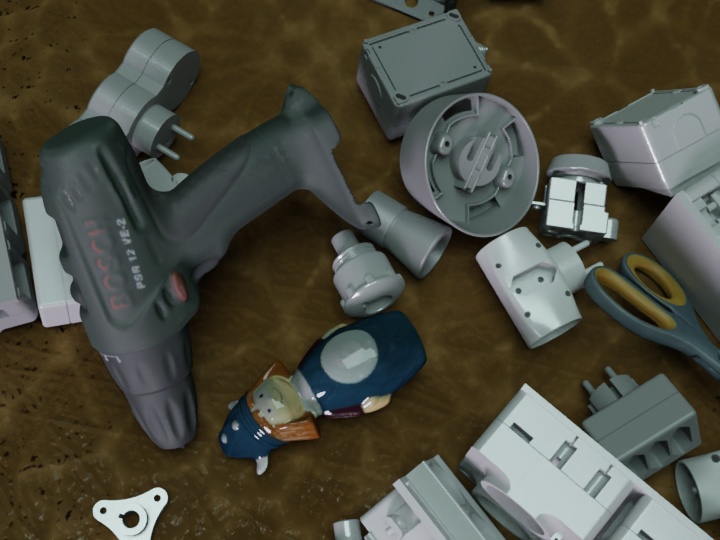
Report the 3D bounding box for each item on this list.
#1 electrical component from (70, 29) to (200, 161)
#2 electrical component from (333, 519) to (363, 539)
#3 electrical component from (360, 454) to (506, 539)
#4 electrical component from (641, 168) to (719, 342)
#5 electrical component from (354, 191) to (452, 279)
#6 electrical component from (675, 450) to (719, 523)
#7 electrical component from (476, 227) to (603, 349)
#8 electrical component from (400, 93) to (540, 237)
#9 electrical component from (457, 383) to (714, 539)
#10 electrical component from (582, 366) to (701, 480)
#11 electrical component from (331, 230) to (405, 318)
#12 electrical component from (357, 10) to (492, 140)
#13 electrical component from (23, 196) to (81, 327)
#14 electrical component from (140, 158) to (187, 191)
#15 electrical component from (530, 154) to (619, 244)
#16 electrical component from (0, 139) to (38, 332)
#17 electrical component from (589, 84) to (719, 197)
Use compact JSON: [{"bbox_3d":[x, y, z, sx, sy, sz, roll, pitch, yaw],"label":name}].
[{"bbox_3d":[-0.159,-0.108,0.800,0.074,0.052,0.138,31,74,9],"label":"electrical component"},{"bbox_3d":[-0.005,0.196,0.708,0.043,0.043,0.062,-7,71,-3],"label":"electrical component"},{"bbox_3d":[0.061,0.190,0.700,0.063,0.079,0.121,-42,76,10],"label":"electrical component"},{"bbox_3d":[0.277,0.007,0.750,0.062,0.089,0.150,-31,75,-10],"label":"electrical component"},{"bbox_3d":[0.029,-0.029,0.784,0.065,0.044,0.044,33,74,14],"label":"electrical component"},{"bbox_3d":[0.263,0.158,0.724,0.077,0.044,0.079,-12,72,-5],"label":"electrical component"},{"bbox_3d":[0.136,0.005,0.773,0.079,0.043,0.077,-26,75,-10],"label":"electrical component"},{"bbox_3d":[0.079,-0.078,0.772,0.099,0.064,0.099,-6,105,-23],"label":"electrical component"},{"bbox_3d":[0.152,0.166,0.688,0.186,0.105,0.060,40,76,11],"label":"electrical component"},{"bbox_3d":[0.183,0.098,0.740,0.066,0.047,0.076,-31,49,-2],"label":"electrical component"},{"bbox_3d":[0.000,0.000,0.773,0.048,0.048,0.062,-24,64,-8],"label":"electrical component"},{"bbox_3d":[0.053,-0.147,0.815,0.096,0.061,0.061,-21,71,-14],"label":"electrical component"},{"bbox_3d":[-0.196,-0.010,0.771,0.076,0.047,0.083,-9,72,-15],"label":"electrical component"},{"bbox_3d":[-0.137,-0.045,0.775,0.079,0.043,0.077,-43,115,-42],"label":"electrical component"},{"bbox_3d":[0.159,-0.053,0.792,0.066,0.048,0.055,8,79,2],"label":"electrical component"},{"bbox_3d":[-0.293,-0.028,0.767,0.089,0.061,0.150,-15,73,-6],"label":"electrical component"},{"bbox_3d":[0.218,-0.093,0.788,0.062,0.096,0.061,-28,103,-9],"label":"electrical component"}]
